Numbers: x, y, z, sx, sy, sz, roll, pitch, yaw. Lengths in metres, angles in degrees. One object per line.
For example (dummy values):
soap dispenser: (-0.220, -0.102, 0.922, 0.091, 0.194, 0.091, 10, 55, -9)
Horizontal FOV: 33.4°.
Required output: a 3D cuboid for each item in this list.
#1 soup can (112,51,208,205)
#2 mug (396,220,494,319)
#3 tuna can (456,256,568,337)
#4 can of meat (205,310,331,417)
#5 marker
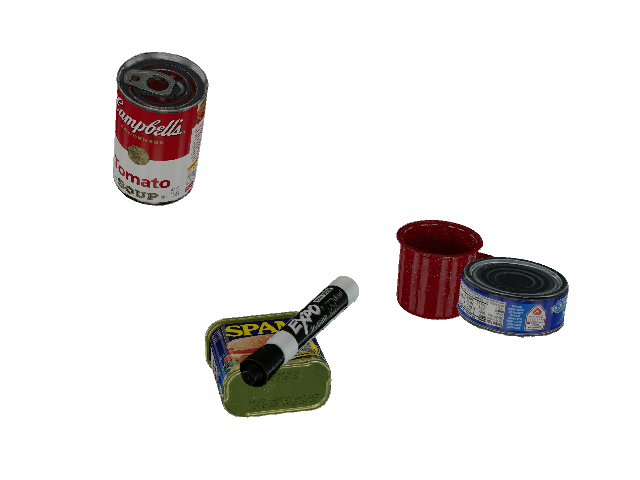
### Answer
soup can: (-0.126, -0.085, 0.828, 0.068, 0.068, 0.102, 0, -42, -14)
mug: (0.138, 0.035, 1.159, 0.117, 0.081, 0.093, 8, 26, 10)
tuna can: (0.153, 0.043, 0.849, 0.086, 0.034, 0.086, 4, 21, -2)
can of meat: (-0.047, 0.111, 0.955, 0.102, 0.057, 0.084, -5, 27, -13)
marker: (-0.012, 0.054, 0.640, 0.020, 0.020, 0.120, 0, 22, 31)
